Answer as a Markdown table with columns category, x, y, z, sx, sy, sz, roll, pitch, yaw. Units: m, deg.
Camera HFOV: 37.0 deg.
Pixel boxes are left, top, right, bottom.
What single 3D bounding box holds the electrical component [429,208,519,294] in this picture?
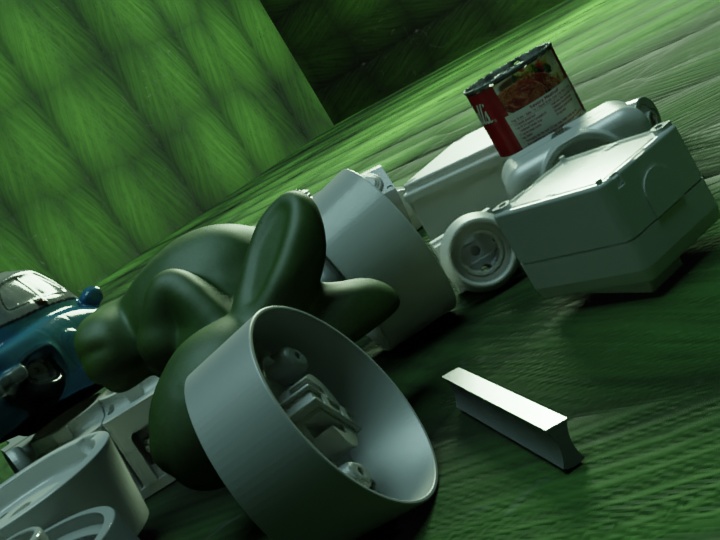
| category | x | y | z | sx | sy | sz | roll | pitch | yaw |
| --- | --- | --- | --- | --- | --- | --- | --- | --- | --- |
| electrical component | 0.072 | -0.011 | 0.659 | 0.066 | 0.048 | 0.055 | -31 | 2 | 2 |

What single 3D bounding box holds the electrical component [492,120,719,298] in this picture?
| category | x | y | z | sx | sy | sz | roll | pitch | yaw |
| --- | --- | --- | --- | --- | --- | --- | --- | --- | --- |
| electrical component | 0.118 | -0.023 | 0.530 | 0.062 | 0.061 | 0.096 | -37 | 12 | -29 |

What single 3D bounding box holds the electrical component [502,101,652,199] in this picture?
| category | x | y | z | sx | sy | sz | roll | pitch | yaw |
| --- | --- | --- | --- | --- | --- | --- | --- | --- | --- |
| electrical component | 0.140 | -0.062 | 0.673 | 0.095 | 0.053 | 0.059 | -29 | 10 | 10 |

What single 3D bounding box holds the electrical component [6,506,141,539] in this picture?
| category | x | y | z | sx | sy | sz | roll | pitch | yaw |
| --- | --- | --- | --- | --- | --- | --- | --- | --- | --- |
| electrical component | -0.138 | 0.146 | 0.461 | 0.108 | 0.060 | 0.108 | -30 | 10 | 6 |

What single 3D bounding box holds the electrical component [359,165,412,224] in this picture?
| category | x | y | z | sx | sy | sz | roll | pitch | yaw |
| --- | --- | --- | --- | --- | --- | --- | --- | --- | --- |
| electrical component | 0.010 | -0.045 | 0.909 | 0.051 | 0.080 | 0.080 | -26 | 10 | -3 |

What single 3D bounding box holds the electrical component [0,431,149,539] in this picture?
| category | x | y | z | sx | sy | sz | roll | pitch | yaw |
| --- | --- | --- | --- | --- | --- | --- | --- | --- | --- |
| electrical component | -0.162 | 0.140 | 0.562 | 0.108 | 0.060 | 0.108 | -30 | 10 | 6 |

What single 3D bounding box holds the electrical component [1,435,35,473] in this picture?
| category | x | y | z | sx | sy | sz | roll | pitch | yaw |
| --- | --- | --- | --- | --- | --- | --- | --- | --- | --- |
| electrical component | -0.225 | 0.138 | 0.793 | 0.056 | 0.050 | 0.089 | -35 | 11 | -24 |

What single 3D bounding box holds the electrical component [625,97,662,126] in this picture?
| category | x | y | z | sx | sy | sz | roll | pitch | yaw |
| --- | --- | --- | --- | --- | --- | --- | --- | --- | --- |
| electrical component | 0.183 | -0.100 | 0.773 | 0.065 | 0.044 | 0.044 | -15 | 19 | 45 |

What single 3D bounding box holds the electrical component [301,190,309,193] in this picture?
| category | x | y | z | sx | sy | sz | roll | pitch | yaw |
| --- | --- | --- | --- | --- | --- | --- | --- | --- | --- |
| electrical component | -0.062 | -0.014 | 0.990 | 0.063 | 0.078 | 0.121 | 6 | 28 | 25 |

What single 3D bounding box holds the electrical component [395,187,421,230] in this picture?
| category | x | y | z | sx | sy | sz | roll | pitch | yaw |
| --- | --- | --- | --- | --- | --- | --- | --- | --- | --- |
| electrical component | 0.038 | -0.057 | 0.991 | 0.040 | 0.040 | 0.078 | -31 | 10 | -1 |

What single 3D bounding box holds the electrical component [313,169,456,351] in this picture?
| category | x | y | z | sx | sy | sz | roll | pitch | yaw |
| --- | --- | --- | --- | --- | --- | --- | --- | --- | --- |
| electrical component | 0.000 | 0.000 | 0.649 | 0.060 | 0.108 | 0.108 | -39 | 11 | -10 |

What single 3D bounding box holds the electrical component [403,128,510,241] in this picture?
| category | x | y | z | sx | sy | sz | roll | pitch | yaw |
| --- | --- | --- | --- | --- | --- | --- | --- | --- | --- |
| electrical component | 0.107 | -0.079 | 0.846 | 0.109 | 0.056 | 0.109 | -22 | 13 | 41 |

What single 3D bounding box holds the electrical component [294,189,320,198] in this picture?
| category | x | y | z | sx | sy | sz | roll | pitch | yaw |
| --- | --- | --- | --- | --- | --- | --- | --- | --- | --- |
| electrical component | -0.027 | -0.019 | 0.839 | 0.062 | 0.096 | 0.061 | -28 | 12 | 17 |

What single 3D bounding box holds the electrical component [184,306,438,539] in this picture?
| category | x | y | z | sx | sy | sz | roll | pitch | yaw |
| --- | --- | --- | --- | --- | --- | --- | --- | --- | --- |
| electrical component | -0.020 | 0.063 | 0.427 | 0.064 | 0.099 | 0.099 | -36 | 9 | 7 |

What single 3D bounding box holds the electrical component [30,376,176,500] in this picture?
| category | x | y | z | sx | sy | sz | roll | pitch | yaw |
| --- | --- | --- | --- | --- | --- | --- | --- | --- | --- |
| electrical component | -0.128 | 0.093 | 0.690 | 0.150 | 0.061 | 0.089 | -32 | 10 | -3 |
